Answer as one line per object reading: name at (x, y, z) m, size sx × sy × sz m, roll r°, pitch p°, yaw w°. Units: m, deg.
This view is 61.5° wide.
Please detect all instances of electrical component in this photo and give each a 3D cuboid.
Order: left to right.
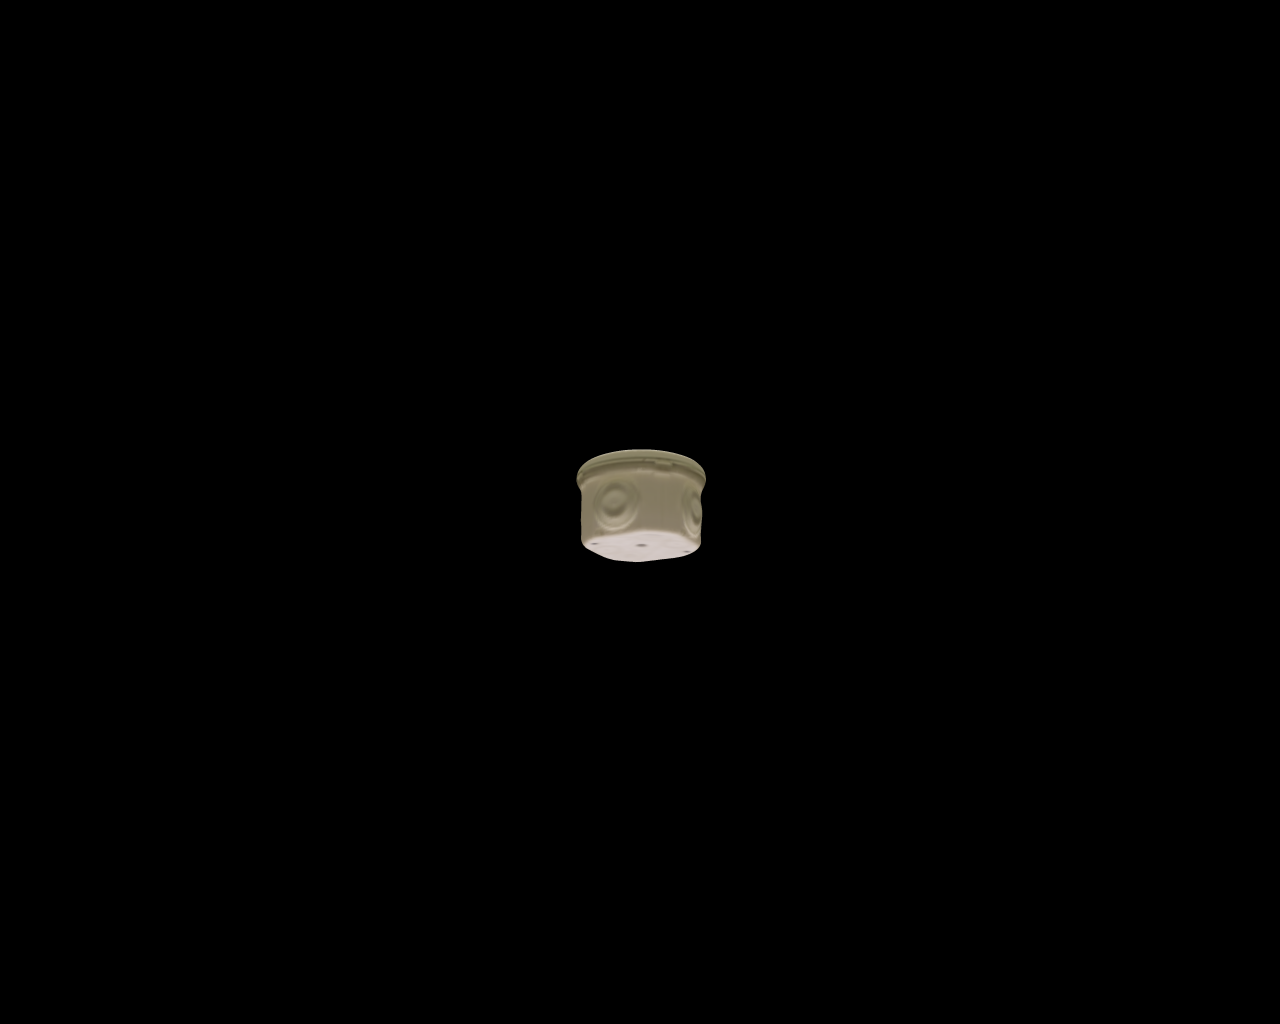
electrical component at (0.001, -0.003, 0.650) m, size 0.080 × 0.051 × 0.080 m, roll 0°, pitch -18°, yaw 0°
